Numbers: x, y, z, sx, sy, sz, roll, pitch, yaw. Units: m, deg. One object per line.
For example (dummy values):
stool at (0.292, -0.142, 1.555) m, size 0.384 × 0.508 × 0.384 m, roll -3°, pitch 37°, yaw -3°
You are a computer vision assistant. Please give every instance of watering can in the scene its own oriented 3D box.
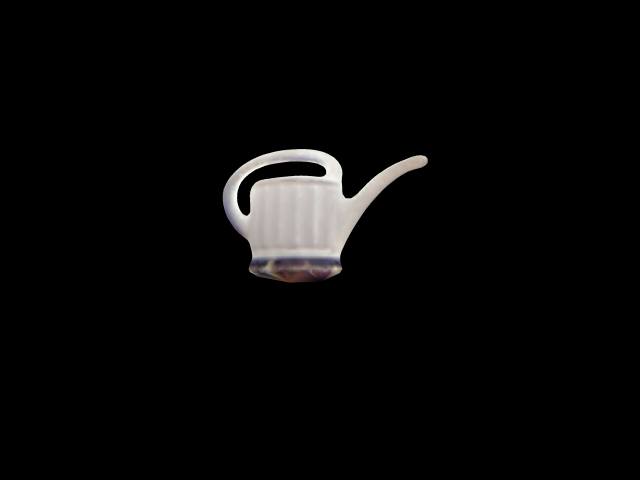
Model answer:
watering can at (0.003, -0.043, 0.850) m, size 0.347 × 0.226 × 0.103 m, roll -1°, pitch -7°, yaw 11°
